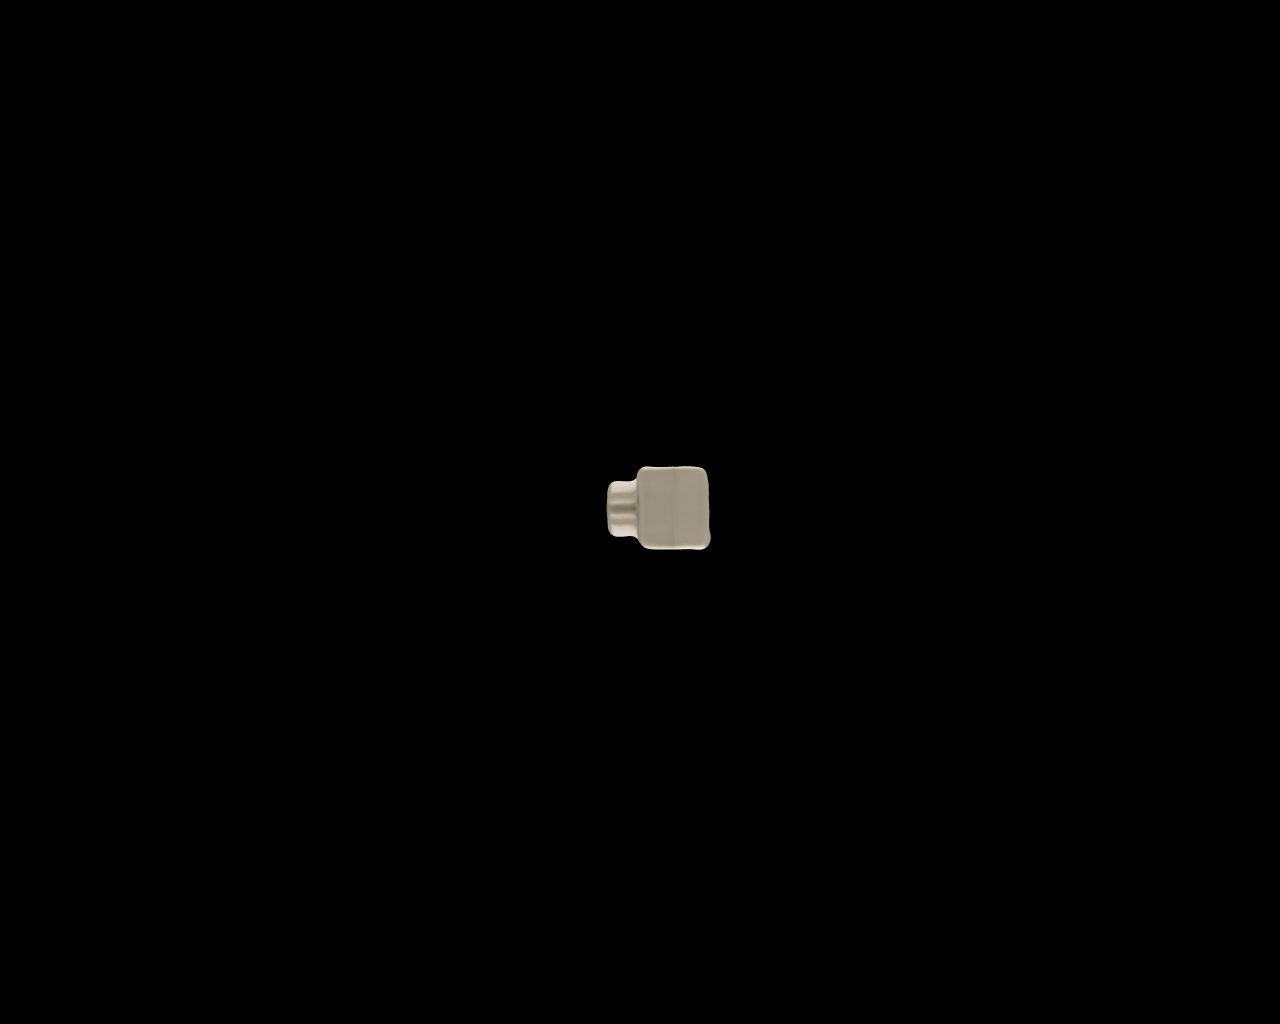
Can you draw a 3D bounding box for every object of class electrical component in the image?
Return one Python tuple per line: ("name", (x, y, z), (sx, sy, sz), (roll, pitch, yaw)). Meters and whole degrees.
("electrical component", (0.001, -0.003, 0.650), (0.076, 0.047, 0.083), (0, 0, 0))
